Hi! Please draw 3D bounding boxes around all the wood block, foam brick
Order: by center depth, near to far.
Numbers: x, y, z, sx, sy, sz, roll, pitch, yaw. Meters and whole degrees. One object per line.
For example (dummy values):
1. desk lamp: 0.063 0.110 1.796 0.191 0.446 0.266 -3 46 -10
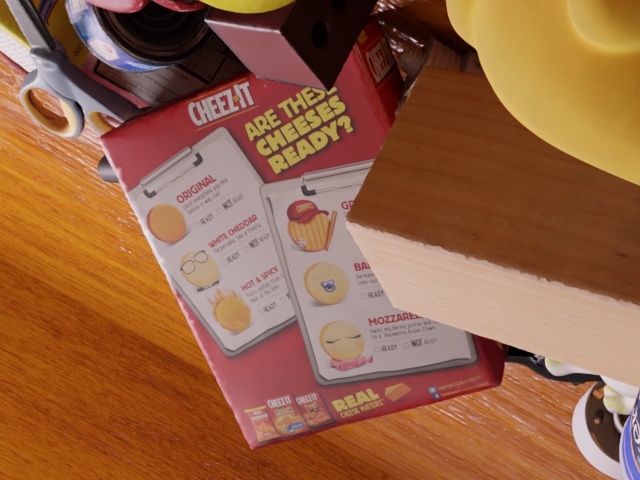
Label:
1. wood block: 0.128 0.003 0.454 0.206 0.090 0.090 17 158 28
2. foam brick: -0.009 -0.121 0.526 0.051 0.078 0.053 16 163 37

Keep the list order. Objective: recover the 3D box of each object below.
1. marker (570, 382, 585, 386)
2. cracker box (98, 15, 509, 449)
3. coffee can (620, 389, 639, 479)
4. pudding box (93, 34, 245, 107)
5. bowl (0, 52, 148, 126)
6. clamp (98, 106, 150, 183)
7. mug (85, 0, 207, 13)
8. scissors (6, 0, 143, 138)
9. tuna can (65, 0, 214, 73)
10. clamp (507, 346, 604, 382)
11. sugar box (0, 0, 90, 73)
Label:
1. marker: 0.202 0.103 1.003 0.121 0.020 0.020 31 165 -13
2. cracker box: -0.004 0.001 0.621 0.164 0.072 0.213 -19 105 22
3. coffee can: 0.223 0.091 0.571 0.103 0.102 0.140 23 150 20
4. pudding box: -0.080 -0.106 0.688 0.113 0.039 0.090 29 -153 -7
5. bowl: -0.171 -0.142 0.785 0.162 0.055 0.162 26 165 7
6. clamp: -0.113 -0.052 0.796 0.165 0.036 0.210 28 162 12
7. mug: -0.093 -0.162 0.533 0.117 0.081 0.093 37 163 -30
8. scissors: -0.138 -0.097 0.616 0.096 0.016 0.202 21 161 -7
9. tuna can: -0.099 -0.140 0.609 0.086 0.086 0.034 37 161 -30
10. clamp: 0.186 0.079 0.866 0.171 0.039 0.120 10 153 -16
11. sugar box: -0.201 -0.182 0.635 0.048 0.093 0.176 4 153 48
